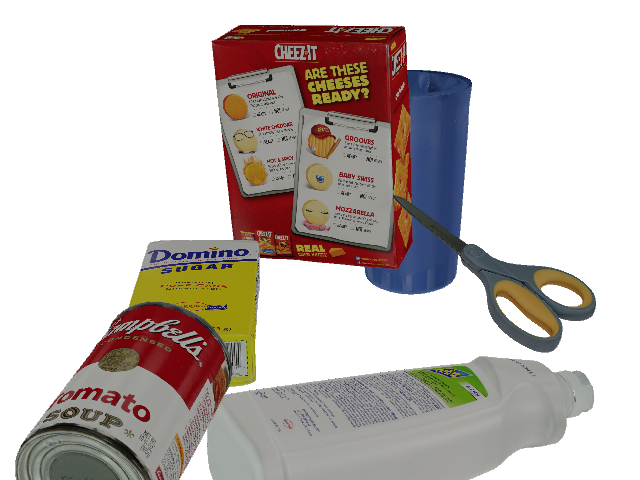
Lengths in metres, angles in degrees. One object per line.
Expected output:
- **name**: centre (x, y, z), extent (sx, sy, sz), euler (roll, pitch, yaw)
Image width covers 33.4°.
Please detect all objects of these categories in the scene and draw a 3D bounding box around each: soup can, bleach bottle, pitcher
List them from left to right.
- **soup can**: centre (-0.090, 0.084, 0.499), extent (0.069, 0.068, 0.102), euler (0, 28, 16)
- **pitcher**: centre (0.109, -0.071, 1.221), extent (0.149, 0.243, 0.145), euler (-5, 22, -9)
- **bleach bottle**: centre (0.063, 0.118, 0.658), extent (0.250, 0.068, 0.103), euler (-7, 23, -22)

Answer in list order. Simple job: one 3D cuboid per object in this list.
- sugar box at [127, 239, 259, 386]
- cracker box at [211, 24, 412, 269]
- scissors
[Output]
- **sugar box**: centre (-0.093, 0.049, 0.800), extent (0.093, 0.048, 0.176), euler (0, 24, -3)
- **cracker box**: centre (-0.002, -0.087, 0.980), extent (0.164, 0.214, 0.072), euler (4, 26, 18)
- **scissors**: centre (0.145, 0.015, 0.869), extent (0.096, 0.016, 0.202), euler (-11, 43, -21)
